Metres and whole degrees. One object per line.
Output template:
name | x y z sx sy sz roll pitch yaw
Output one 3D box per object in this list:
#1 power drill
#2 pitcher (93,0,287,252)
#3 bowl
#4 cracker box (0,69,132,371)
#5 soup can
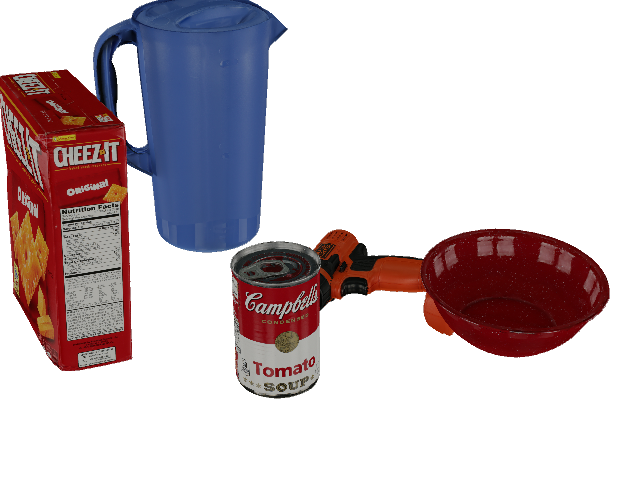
power drill | 0.057 0.050 1.127 0.188 0.057 0.184 9 31 20
pitcher | -0.125 -0.114 1.064 0.149 0.243 0.144 14 29 23
bowl | 0.166 0.053 0.932 0.162 0.055 0.162 1 32 -1
cracker box | -0.221 -0.020 0.911 0.072 0.214 0.164 -10 28 -26
soup can | -0.034 0.061 0.820 0.068 0.102 0.068 0 27 0
